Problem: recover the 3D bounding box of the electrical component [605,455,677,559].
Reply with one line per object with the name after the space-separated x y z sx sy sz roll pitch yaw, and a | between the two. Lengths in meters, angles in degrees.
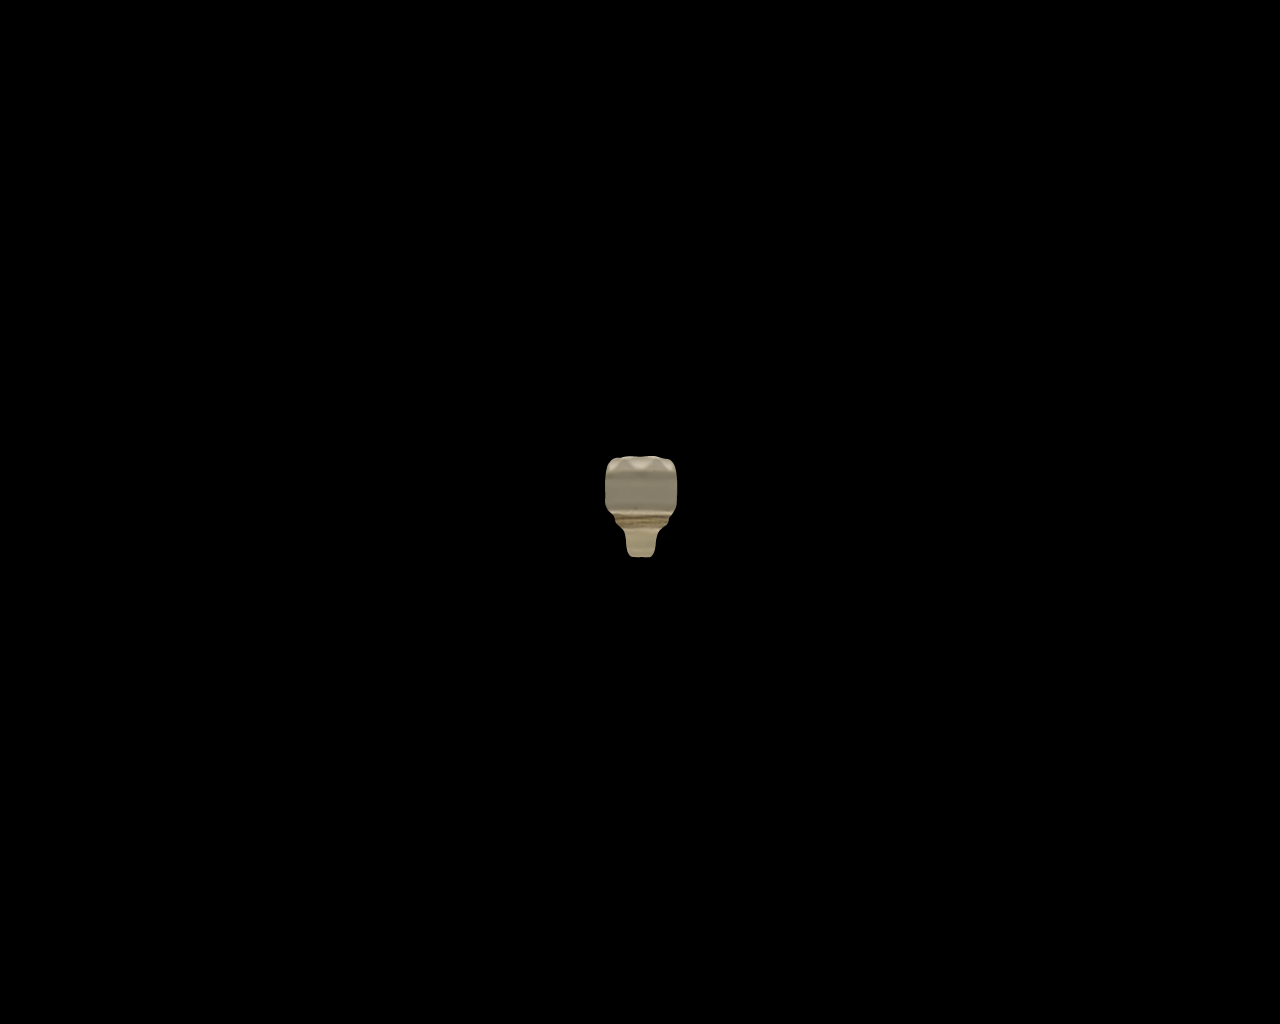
0.001 -0.003 0.650 0.043 0.062 0.043 0 -2 0 | electrical component
